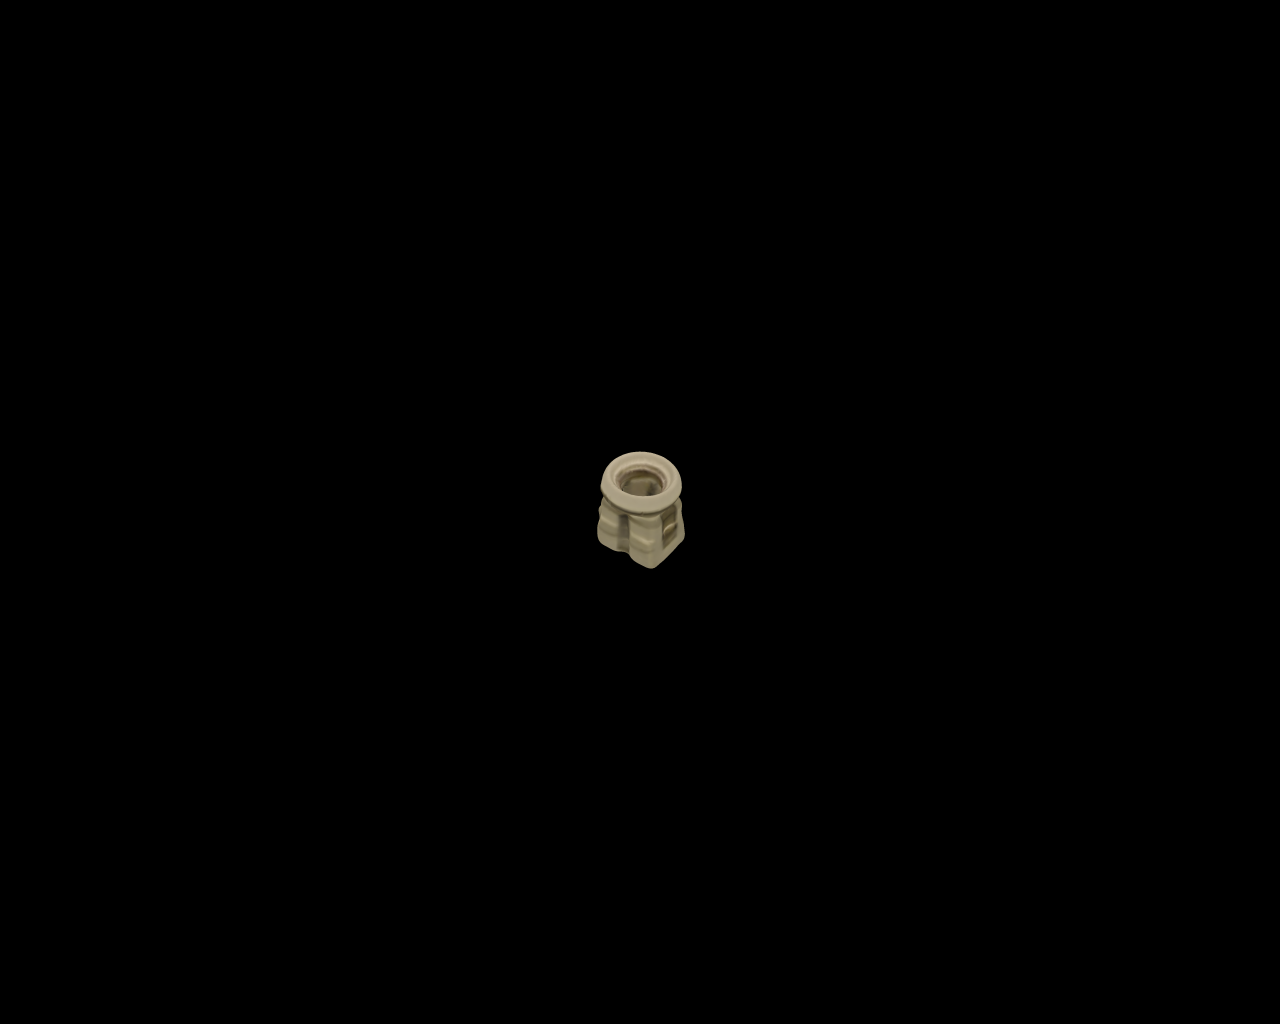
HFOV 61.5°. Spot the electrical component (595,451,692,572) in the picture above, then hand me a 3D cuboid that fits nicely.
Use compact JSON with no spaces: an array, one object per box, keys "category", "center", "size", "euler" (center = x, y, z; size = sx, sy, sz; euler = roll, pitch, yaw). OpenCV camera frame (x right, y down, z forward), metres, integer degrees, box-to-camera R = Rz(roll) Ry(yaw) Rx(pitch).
[{"category":"electrical component","center":[0.001,-0.003,0.650],"size":[0.066,0.055,0.048],"euler":[27,50,25]}]
